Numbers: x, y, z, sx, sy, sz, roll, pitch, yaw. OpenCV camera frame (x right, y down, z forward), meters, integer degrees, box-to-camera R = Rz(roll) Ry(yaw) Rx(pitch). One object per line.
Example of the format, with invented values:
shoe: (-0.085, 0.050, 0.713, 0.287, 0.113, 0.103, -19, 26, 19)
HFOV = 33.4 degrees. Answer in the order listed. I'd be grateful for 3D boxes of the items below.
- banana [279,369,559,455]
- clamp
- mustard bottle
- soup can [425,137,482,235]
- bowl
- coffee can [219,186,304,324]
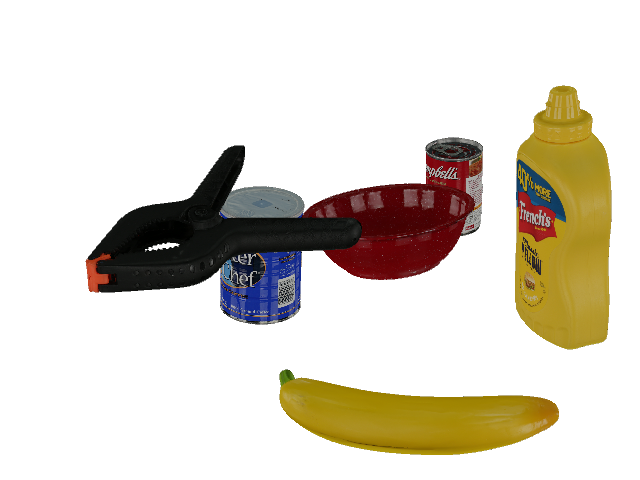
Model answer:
banana: (0.052, 0.111, 0.697, 0.198, 0.037, 0.069, 6, 31, 20)
clamp: (-0.096, -0.014, 0.846, 0.209, 0.036, 0.165, -19, 39, -28)
mustard bottle: (0.179, -0.021, 0.793, 0.058, 0.192, 0.096, -11, 27, -11)
soup can: (0.160, -0.064, 1.283, 0.068, 0.102, 0.068, -2, 27, 1)
bowl: (0.065, -0.005, 0.997, 0.162, 0.055, 0.162, -7, 18, 2)
coffee can: (-0.073, 0.017, 1.309, 0.103, 0.140, 0.103, 2, 26, -1)
